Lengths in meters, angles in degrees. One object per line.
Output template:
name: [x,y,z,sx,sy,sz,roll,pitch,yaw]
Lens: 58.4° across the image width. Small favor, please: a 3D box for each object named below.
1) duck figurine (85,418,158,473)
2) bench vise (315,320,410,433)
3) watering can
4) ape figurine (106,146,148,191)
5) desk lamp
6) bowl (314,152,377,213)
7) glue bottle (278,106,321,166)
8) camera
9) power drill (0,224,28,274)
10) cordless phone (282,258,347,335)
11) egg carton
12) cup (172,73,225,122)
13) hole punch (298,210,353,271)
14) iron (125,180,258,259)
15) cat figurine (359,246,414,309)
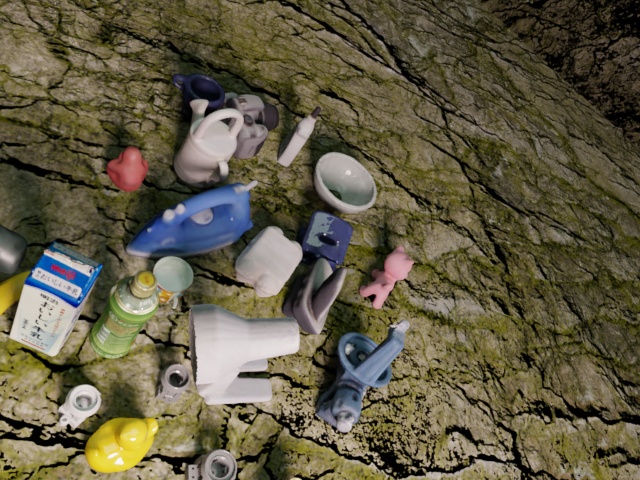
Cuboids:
duck figurine: [-0.287,0.293,0.841,0.105,0.086,0.077,-16,69,-40]
bench vise: [0.092,0.245,1.041,0.122,0.219,0.207,19,50,-22]
watering can: [-0.224,-0.206,1.160,0.173,0.193,0.101,48,46,4]
ape figurine: [-0.363,-0.143,1.092,0.078,0.092,0.076,8,55,-30]
desk lamp: [-0.137,0.184,0.931,0.204,0.213,0.118,6,56,-31]
bowl: [0.048,-0.124,1.373,0.168,0.074,0.167,18,51,-23]
glue bottle: [-0.043,-0.248,1.329,0.037,0.172,0.078,25,48,-17]
camera: [-0.153,-0.277,1.325,0.137,0.100,0.143,-12,67,-39]
power drill: [-0.533,0.011,0.785,0.230,0.208,0.075,18,51,-23]
cordless phone: [0.015,0.088,1.123,0.094,0.184,0.147,29,47,-14]
egg carton: [-0.103,0.041,1.156,0.107,0.069,0.150,38,46,-6]
cup: [-0.280,-0.310,1.265,0.118,0.094,0.091,25,48,-18]
hole punch: [0.011,0.004,1.245,0.109,0.091,0.101,23,49,-19]
iron: [-0.232,-0.047,1.079,0.259,0.141,0.118,-23,74,-42]
cat figurine: [0.160,0.076,1.278,0.067,0.117,0.128,40,46,-3]
